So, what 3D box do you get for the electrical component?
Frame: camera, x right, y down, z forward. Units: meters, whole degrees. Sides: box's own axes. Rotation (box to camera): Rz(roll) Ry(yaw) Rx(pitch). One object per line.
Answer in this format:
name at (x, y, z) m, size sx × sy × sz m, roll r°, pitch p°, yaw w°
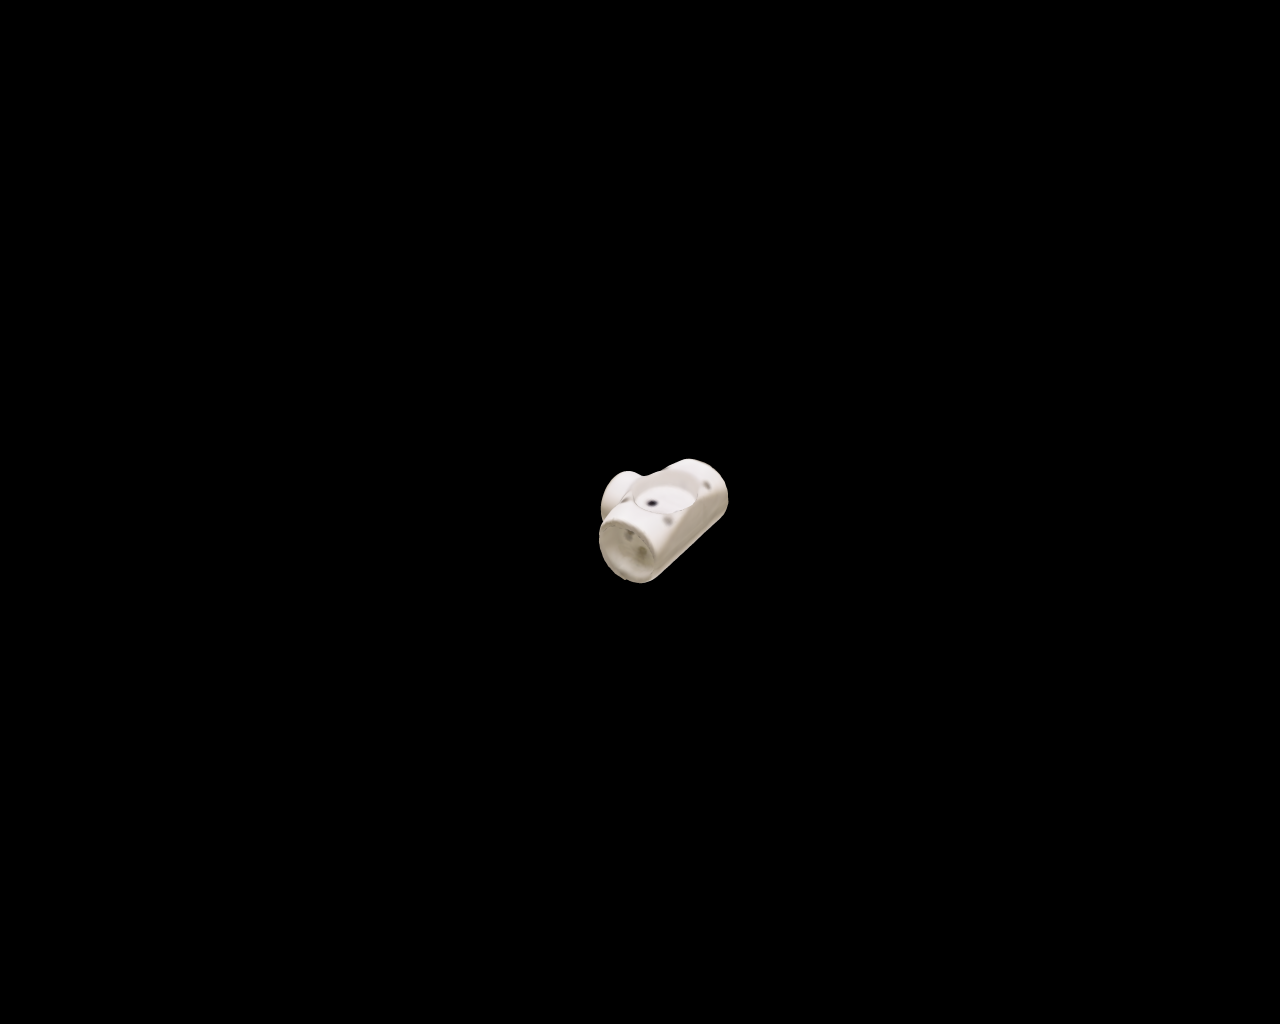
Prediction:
electrical component at (0.001, -0.003, 0.650) m, size 0.079 × 0.044 × 0.077 m, roll 25°, pitch 45°, yaw 28°
